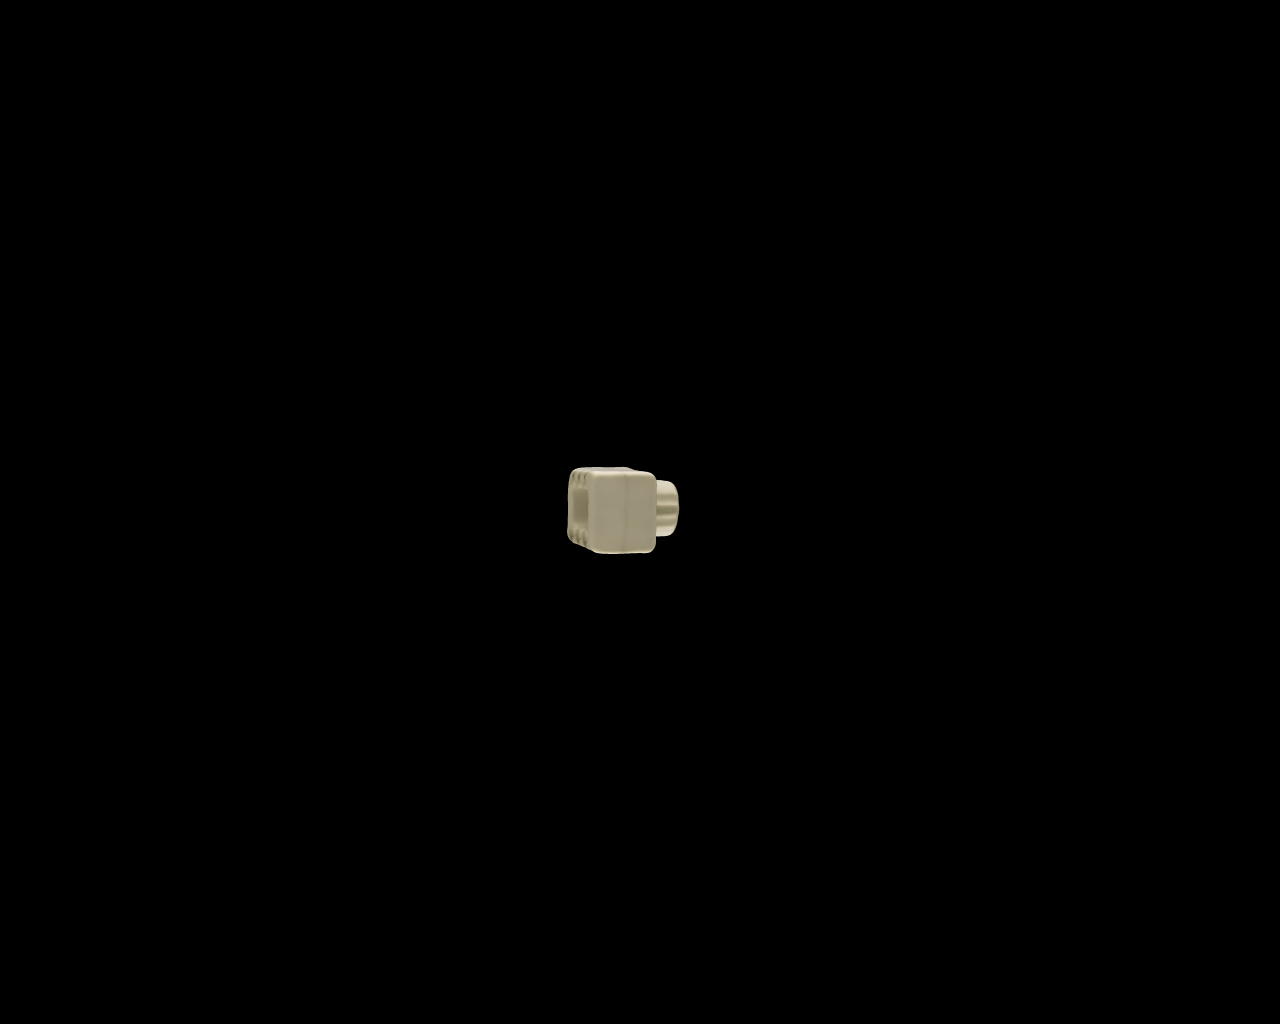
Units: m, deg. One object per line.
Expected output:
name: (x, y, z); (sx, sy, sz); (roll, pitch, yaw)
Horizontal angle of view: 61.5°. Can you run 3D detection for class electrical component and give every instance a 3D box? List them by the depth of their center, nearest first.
electrical component: (0.001, -0.003, 0.650); (0.077, 0.047, 0.066); (-1, 5, -15)
